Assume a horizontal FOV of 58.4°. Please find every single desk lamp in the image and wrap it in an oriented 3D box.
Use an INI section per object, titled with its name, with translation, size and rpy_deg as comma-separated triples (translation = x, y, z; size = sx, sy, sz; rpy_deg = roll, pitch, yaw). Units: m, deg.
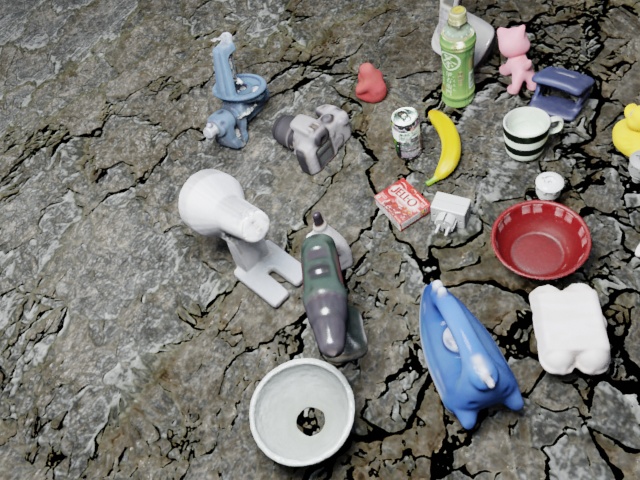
[desk lamp]
translation = -0.136, -0.011, 1.031
size = 0.202, 0.214, 0.118
rpy_deg = 34, 70, 30

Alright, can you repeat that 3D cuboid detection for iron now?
[iron]
translation = 0.212, 0.146, 0.886
size = 0.118, 0.142, 0.258
rpy_deg = -22, 55, -1

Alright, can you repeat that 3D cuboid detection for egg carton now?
[egg carton]
translation = 0.388, 0.138, 0.892
size = 0.107, 0.069, 0.150
rpy_deg = -5, 56, 11

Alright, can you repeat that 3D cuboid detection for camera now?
[camera]
translation = -0.027, -0.235, 1.222
size = 0.136, 0.101, 0.143
rpy_deg = 30, 68, 29

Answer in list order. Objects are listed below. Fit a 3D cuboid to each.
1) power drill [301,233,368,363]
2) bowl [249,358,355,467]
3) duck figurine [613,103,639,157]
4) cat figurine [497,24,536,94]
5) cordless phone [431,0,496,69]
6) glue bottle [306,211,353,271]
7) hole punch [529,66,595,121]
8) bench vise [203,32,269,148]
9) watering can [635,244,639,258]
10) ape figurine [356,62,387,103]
[power drill]
translation = 0.021, 0.114, 0.913
size = 0.075, 0.209, 0.229
rpy_deg = -15, 55, 4
[bowl]
translation = -0.022, 0.276, 0.898
size = 0.167, 0.075, 0.167
rpy_deg = -6, 56, 10
[duck figurine]
translation = 0.594, -0.207, 1.061
size = 0.077, 0.086, 0.104
rpy_deg = -18, 55, 2
[cat figurine]
translation = 0.417, -0.392, 1.207
size = 0.067, 0.118, 0.127
rpy_deg = -14, 55, 4
[cordless phone]
translation = 0.313, -0.479, 1.249
size = 0.094, 0.185, 0.147
rpy_deg = -40, 57, -14
[glue bottle]
translation = 0.009, 0.004, 1.010
size = 0.078, 0.173, 0.037
rpy_deg = -26, 55, -3
[hole punch]
translation = 0.486, -0.312, 1.153
size = 0.108, 0.091, 0.101
rpy_deg = 27, 67, 28
[bench vise]
translation = -0.188, -0.320, 1.244
size = 0.121, 0.220, 0.207
rpy_deg = 0, 57, 14
[watering can]
translation = 0.555, 0.050, 0.834
size = 0.172, 0.194, 0.101
rpy_deg = 4, 58, 16
[ape figurine]
translation = 0.110, -0.356, 1.274
size = 0.078, 0.092, 0.076
rpy_deg = -33, 56, -9
